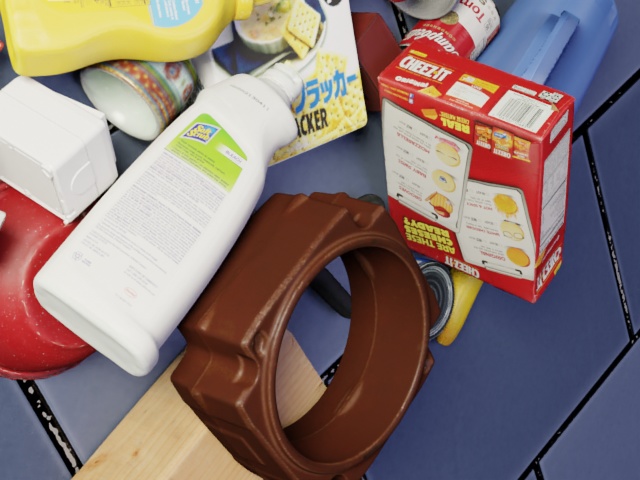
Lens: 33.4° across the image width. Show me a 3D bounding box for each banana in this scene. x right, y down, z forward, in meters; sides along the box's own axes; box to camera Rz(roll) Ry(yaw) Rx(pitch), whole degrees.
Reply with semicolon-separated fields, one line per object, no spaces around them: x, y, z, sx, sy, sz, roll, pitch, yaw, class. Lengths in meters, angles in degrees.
0.178;0.027;1.160;0.197;0.037;0.069;-48;126;-28;banana

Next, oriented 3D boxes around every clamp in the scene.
-0.006;0.001;0.971;0.171;0.039;0.120;18;84;-45;clamp

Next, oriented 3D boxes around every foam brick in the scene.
0.040;-0.163;0.978;0.051;0.053;0.078;-55;130;-22;foam brick

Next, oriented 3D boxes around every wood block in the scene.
-0.098;0.166;0.876;0.205;0.090;0.090;-50;129;-27;wood block

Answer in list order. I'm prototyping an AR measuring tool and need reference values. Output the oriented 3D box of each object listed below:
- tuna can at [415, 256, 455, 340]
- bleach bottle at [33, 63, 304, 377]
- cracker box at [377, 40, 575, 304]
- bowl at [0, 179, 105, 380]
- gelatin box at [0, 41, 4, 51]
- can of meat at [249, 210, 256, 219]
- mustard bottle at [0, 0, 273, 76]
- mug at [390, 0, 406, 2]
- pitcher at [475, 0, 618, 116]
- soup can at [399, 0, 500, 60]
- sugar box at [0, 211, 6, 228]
0.099;0.060;1.091;0.085;0.034;0.086;-10;105;-43;tuna can
-0.087;-0.030;0.765;0.102;0.068;0.250;36;66;4;bleach bottle
0.143;-0.061;0.978;0.072;0.164;0.214;-47;147;-29;cracker box
-0.191;0.029;0.783;0.161;0.055;0.162;-10;104;-44;bowl
-0.263;-0.118;0.701;0.073;0.030;0.089;45;66;-40;gelatin box
-0.081;0.001;0.854;0.057;0.102;0.084;-58;133;-21;can of meat
-0.124;-0.169;0.747;0.191;0.058;0.096;-9;65;-18;mustard bottle
0.045;-0.271;0.931;0.093;0.082;0.117;28;82;-57;mug
0.217;-0.170;1.091;0.242;0.149;0.145;-56;131;-26;pitcher
0.123;-0.194;1.043;0.102;0.069;0.068;-50;128;-26;soup can
-0.290;-0.037;0.645;0.176;0.094;0.048;33;75;-42;sugar box
